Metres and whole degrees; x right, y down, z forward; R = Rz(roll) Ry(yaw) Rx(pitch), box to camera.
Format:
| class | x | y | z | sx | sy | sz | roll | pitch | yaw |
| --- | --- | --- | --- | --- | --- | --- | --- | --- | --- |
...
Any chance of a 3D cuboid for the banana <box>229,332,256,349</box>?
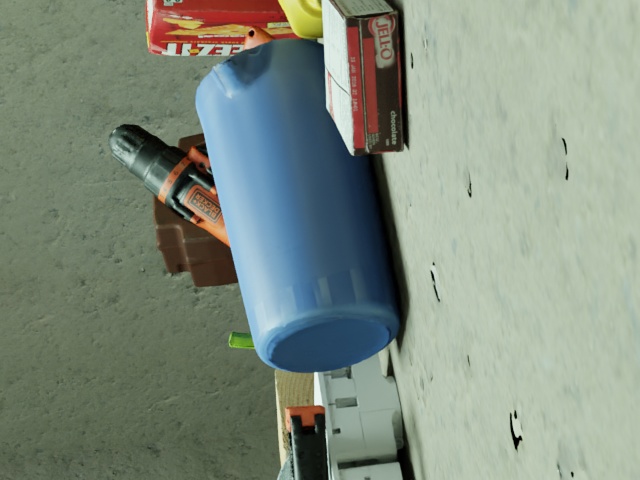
| class | x | y | z | sx | sy | sz | roll | pitch | yaw |
| --- | --- | --- | --- | --- | --- | --- | --- | --- | --- |
| banana | 0.004 | 0.069 | 0.911 | 0.197 | 0.070 | 0.037 | -9 | -65 | -61 |

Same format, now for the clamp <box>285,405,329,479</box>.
| class | x | y | z | sx | sy | sz | roll | pitch | yaw |
| --- | --- | --- | --- | --- | --- | --- | --- | --- | --- |
| clamp | -0.007 | 0.221 | 0.807 | 0.164 | 0.036 | 0.210 | -125 | 31 | -81 |

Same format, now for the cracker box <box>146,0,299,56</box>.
| class | x | y | z | sx | sy | sz | roll | pitch | yaw |
| --- | --- | --- | --- | --- | --- | --- | --- | --- | --- |
| cracker box | -0.094 | -0.239 | 1.094 | 0.214 | 0.164 | 0.072 | 172 | 97 | -80 |

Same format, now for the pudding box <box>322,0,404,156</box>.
| class | x | y | z | sx | sy | sz | roll | pitch | yaw |
| --- | --- | --- | --- | --- | --- | --- | --- | --- | --- |
| pudding box | 0.027 | -0.114 | 0.699 | 0.113 | 0.039 | 0.090 | -112 | 17 | -66 |

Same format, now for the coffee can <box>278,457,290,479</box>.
| class | x | y | z | sx | sy | sz | roll | pitch | yaw |
| --- | --- | --- | --- | --- | --- | --- | --- | --- | --- |
| coffee can | 0.013 | 0.248 | 0.968 | 0.140 | 0.102 | 0.103 | 91 | 171 | -60 |

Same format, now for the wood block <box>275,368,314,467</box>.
| class | x | y | z | sx | sy | sz | roll | pitch | yaw |
| --- | --- | --- | --- | --- | --- | --- | --- | --- | --- |
| wood block | 0.004 | 0.209 | 1.104 | 0.206 | 0.090 | 0.090 | 90 | 173 | -58 |

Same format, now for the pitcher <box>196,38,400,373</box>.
| class | x | y | z | sx | sy | sz | roll | pitch | yaw |
| --- | --- | --- | --- | --- | --- | --- | --- | --- | --- |
| pitcher | -0.009 | -0.022 | 0.835 | 0.145 | 0.149 | 0.243 | 117 | 146 | -54 |

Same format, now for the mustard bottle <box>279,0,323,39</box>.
| class | x | y | z | sx | sy | sz | roll | pitch | yaw |
| --- | --- | --- | --- | --- | --- | --- | --- | --- | --- |
| mustard bottle | -0.006 | -0.212 | 0.845 | 0.191 | 0.058 | 0.096 | -107 | 19 | -64 |

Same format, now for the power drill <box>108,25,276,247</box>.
| class | x | y | z | sx | sy | sz | roll | pitch | yaw |
| --- | --- | --- | --- | --- | --- | --- | --- | --- | --- |
| power drill | -0.084 | -0.103 | 0.997 | 0.188 | 0.184 | 0.057 | -54 | -2 | 11 |
